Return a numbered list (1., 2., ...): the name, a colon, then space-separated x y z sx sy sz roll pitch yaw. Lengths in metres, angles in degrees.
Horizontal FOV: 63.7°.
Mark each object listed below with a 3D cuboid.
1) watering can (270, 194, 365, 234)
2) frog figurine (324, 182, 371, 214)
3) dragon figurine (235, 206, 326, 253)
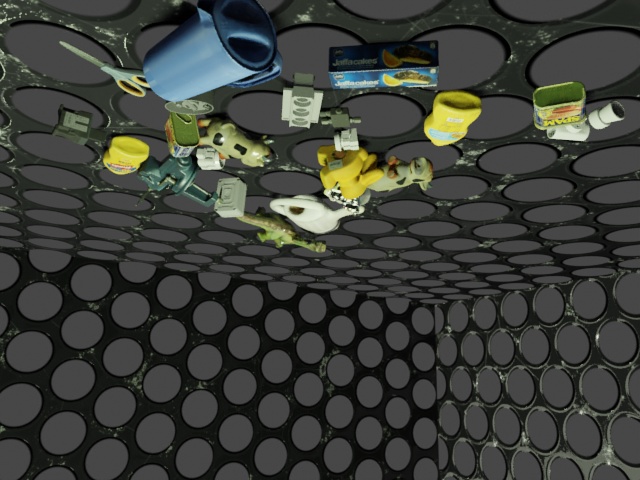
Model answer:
1. watering can: 0.005 -0.086 1.700 0.348 0.105 0.222 7 -13 24
2. frog figurine: 0.083 -0.156 1.523 0.137 0.121 0.162 14 19 2
3. dragon figurine: -0.114 -0.027 1.792 0.244 0.122 0.407 16 -3 35
